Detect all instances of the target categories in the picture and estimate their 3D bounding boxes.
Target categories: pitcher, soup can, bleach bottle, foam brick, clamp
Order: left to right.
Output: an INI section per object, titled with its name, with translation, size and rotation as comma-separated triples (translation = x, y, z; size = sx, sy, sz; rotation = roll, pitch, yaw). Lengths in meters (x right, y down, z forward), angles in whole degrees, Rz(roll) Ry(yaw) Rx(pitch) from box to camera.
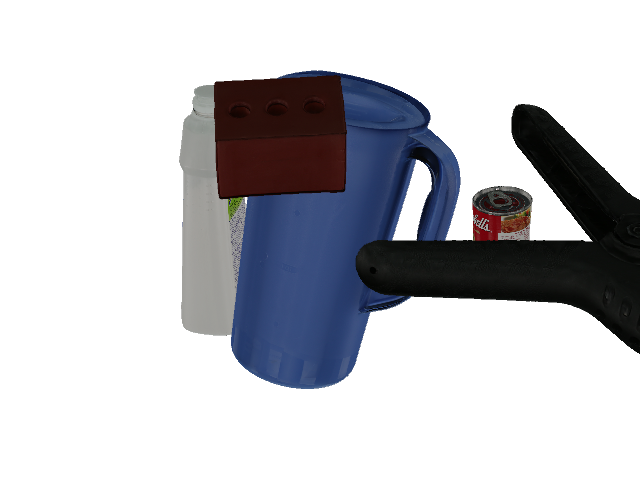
[bleach bottle]
translation = -0.103, -0.034, 1.040
size = 0.068, 0.251, 0.102
rotation = 5, 32, 5
[foam brick]
translation = -0.025, -0.062, 0.640
size = 0.078, 0.053, 0.051
rotation = -4, -39, -2
[pitcher]
translation = 0.007, -0.003, 0.853
size = 0.144, 0.243, 0.149
rotation = 4, 25, -16
[soup can]
translation = 0.212, -0.003, 1.243
size = 0.068, 0.102, 0.068
rotation = -4, 29, 2
[clamp]
translation = 0.132, 0.012, 0.487
size = 0.210, 0.036, 0.164
rotation = 31, 49, 31
